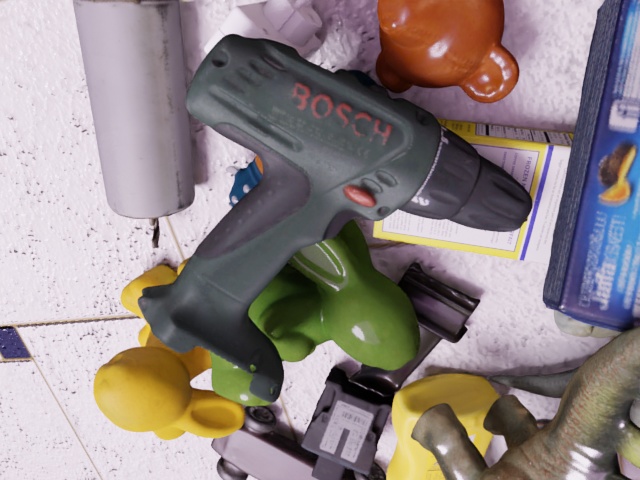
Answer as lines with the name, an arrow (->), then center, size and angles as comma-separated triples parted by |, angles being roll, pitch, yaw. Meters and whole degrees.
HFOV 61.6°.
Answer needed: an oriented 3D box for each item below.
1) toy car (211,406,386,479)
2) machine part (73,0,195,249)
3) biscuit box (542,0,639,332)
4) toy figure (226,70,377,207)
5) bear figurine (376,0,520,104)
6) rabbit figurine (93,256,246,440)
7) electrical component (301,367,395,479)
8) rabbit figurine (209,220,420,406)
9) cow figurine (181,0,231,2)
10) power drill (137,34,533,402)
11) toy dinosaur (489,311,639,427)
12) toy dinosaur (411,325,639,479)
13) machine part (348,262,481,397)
toy car -> -0.023, 0.254, 0.596 | 0.202, 0.053, 0.089 | 26, 106, 4
machine part -> -0.145, -0.107, 0.434 | 0.079, 0.079, 0.242 | 9, 120, 14
biscuit box -> 0.184, -0.049, 0.318 | 0.059, 0.063, 0.202 | 12, 92, 11
toy figure -> -0.014, -0.067, 0.424 | 0.057, 0.064, 0.154 | 21, 136, -39
bear figurine -> 0.058, -0.176, 0.309 | 0.120, 0.132, 0.195 | 25, 122, 37
rabbit figurine -> -0.138, 0.111, 0.491 | 0.122, 0.173, 0.162 | -8, 109, 17
electrical component -> 0.021, 0.195, 0.533 | 0.075, 0.048, 0.119 | 25, 97, 6
rabbit figurine -> 0.001, 0.051, 0.453 | 0.170, 0.121, 0.159 | 1, 99, 24
cow figurine -> -0.096, -0.228, 0.356 | 0.167, 0.098, 0.068 | 48, 127, 13
power drill -> -0.001, -0.001, 0.345 | 0.232, 0.086, 0.207 | 32, 105, -16
toy dinosaur -> 0.297, 0.066, 0.339 | 0.192, 0.131, 0.405 | 14, 161, -12
toy dinosaur -> 0.157, 0.202, 0.377 | 0.105, 0.199, 0.470 | -15, 124, -17
machine part -> 0.080, 0.088, 0.487 | 0.084, 0.039, 0.138 | 28, 120, -3
